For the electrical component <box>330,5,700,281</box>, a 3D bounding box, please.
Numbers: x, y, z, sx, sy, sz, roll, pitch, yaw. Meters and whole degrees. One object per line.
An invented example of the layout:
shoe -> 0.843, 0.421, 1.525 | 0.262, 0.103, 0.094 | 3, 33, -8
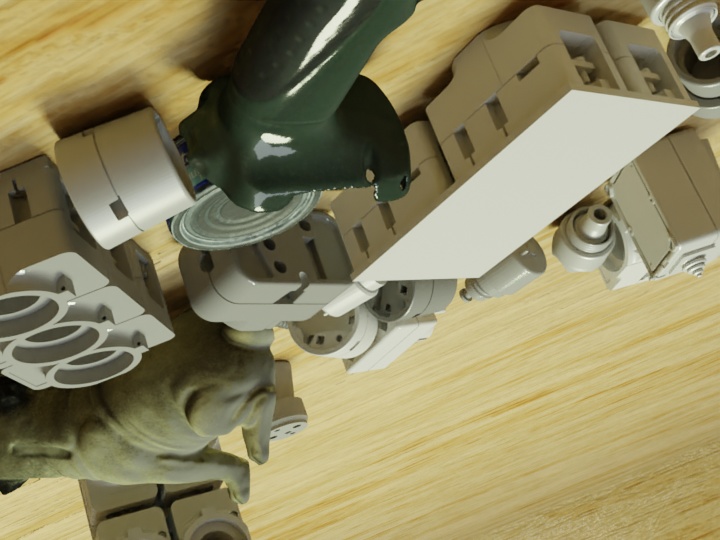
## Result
electrical component -> 0.078, -0.065, 0.606 | 0.105, 0.060, 0.186 | -1, 152, -40

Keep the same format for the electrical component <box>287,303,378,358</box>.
electrical component -> -0.018, 0.037, 0.777 | 0.055, 0.055, 0.047 | -26, 162, 14

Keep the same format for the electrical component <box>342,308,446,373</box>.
electrical component -> 0.032, 0.038, 0.833 | 0.076, 0.047, 0.083 | -5, 154, -34

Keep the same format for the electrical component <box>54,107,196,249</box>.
electrical component -> -0.108, -0.044, 0.502 | 0.047, 0.055, 0.055 | -24, 159, 0

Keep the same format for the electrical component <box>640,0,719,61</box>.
electrical component -> 0.156, -0.129, 0.520 | 0.035, 0.061, 0.035 | -18, 159, -7

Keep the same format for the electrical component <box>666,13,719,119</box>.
electrical component -> 0.201, -0.115, 0.617 | 0.045, 0.045, 0.055 | -26, 159, 13

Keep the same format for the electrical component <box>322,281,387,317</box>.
electrical component -> 0.000, 0.000, 0.721 | 0.078, 0.040, 0.040 | -31, 156, 24

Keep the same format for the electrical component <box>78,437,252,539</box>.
electrical component -> -0.151, 0.180, 0.819 | 0.105, 0.186, 0.060 | -12, 157, -21

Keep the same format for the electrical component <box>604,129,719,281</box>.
electrical component -> 0.223, -0.040, 0.746 | 0.061, 0.096, 0.061 | -18, 159, -10

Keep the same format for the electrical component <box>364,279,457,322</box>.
electrical component -> 0.035, 0.007, 0.752 | 0.047, 0.055, 0.055 | -5, 154, -43

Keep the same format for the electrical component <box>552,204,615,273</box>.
electrical component -> 0.171, -0.027, 0.805 | 0.043, 0.043, 0.062 | -15, 157, -14

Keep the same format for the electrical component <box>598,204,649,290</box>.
electrical component -> 0.217, -0.027, 0.838 | 0.056, 0.050, 0.089 | -14, 158, -17

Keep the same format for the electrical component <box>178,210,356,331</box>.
electrical component -> -0.058, 0.000, 0.650 | 0.095, 0.053, 0.059 | 2, 150, -44

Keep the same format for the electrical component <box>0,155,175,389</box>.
electrical component -> -0.168, 0.012, 0.570 | 0.089, 0.061, 0.150 | -21, 159, 2

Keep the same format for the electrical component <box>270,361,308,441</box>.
electrical component -> -0.071, 0.110, 0.903 | 0.045, 0.055, 0.045 | -18, 159, -7

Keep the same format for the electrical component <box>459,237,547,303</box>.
electrical component -> 0.106, 0.001, 0.820 | 0.040, 0.040, 0.078 | 2, 149, -44
